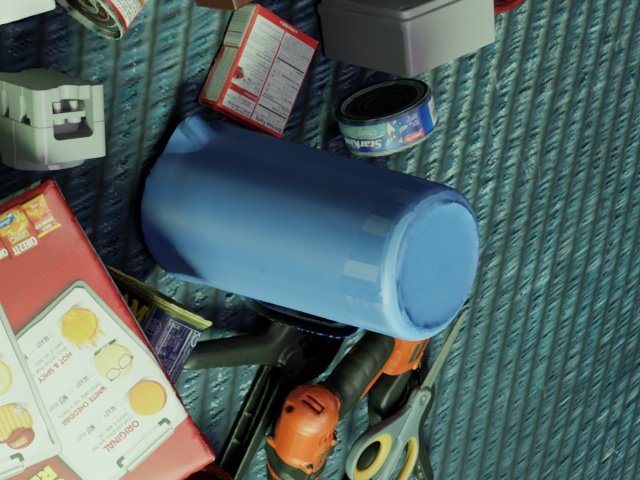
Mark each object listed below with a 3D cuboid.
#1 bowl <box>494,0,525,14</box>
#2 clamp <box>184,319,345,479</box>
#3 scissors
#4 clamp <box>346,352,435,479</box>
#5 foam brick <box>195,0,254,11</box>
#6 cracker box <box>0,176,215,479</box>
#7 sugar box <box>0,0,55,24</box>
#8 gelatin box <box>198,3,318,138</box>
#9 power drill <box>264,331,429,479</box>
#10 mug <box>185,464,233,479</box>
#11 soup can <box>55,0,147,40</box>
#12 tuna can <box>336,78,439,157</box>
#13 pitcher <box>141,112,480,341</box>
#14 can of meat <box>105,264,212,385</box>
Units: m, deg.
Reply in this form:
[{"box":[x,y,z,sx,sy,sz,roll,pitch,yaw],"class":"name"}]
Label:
[{"box":[0.146,-0.288,0.959,0.161,0.055,0.162,-15,114,-38],"class":"bowl"},{"box":[-0.036,0.112,0.943,0.209,0.036,0.164,-33,132,-34],"class":"clamp"},{"box":[0.080,0.156,1.022,0.096,0.016,0.202,8,103,-42],"class":"scissors"},{"box":[0.070,0.190,1.064,0.120,0.039,0.171,-17,113,-41],"class":"clamp"},{"box":[-0.069,-0.218,0.793,0.051,0.053,0.078,-34,124,-29],"class":"foam brick"},{"box":[-0.193,0.089,0.696,0.164,0.072,0.213,-30,102,-8],"class":"cracker box"},{"box":[-0.257,-0.165,0.650,0.175,0.048,0.093,-27,119,-36],"class":"sugar box"},{"box":[-0.049,-0.135,0.855,0.073,0.030,0.089,23,88,-45],"class":"gelatin box"},{"box":[0.022,0.145,0.963,0.187,0.057,0.185,-47,165,-32],"class":"power drill"},{"box":[-0.117,0.251,0.891,0.117,0.093,0.081,-16,123,-4],"class":"mug"},{"box":[-0.134,-0.198,0.732,0.102,0.069,0.068,-55,132,-14],"class":"soup can"},{"box":[0.058,-0.107,0.921,0.086,0.086,0.034,-35,123,-29],"class":"tuna can"},{"box":[-0.005,0.001,0.792,0.149,0.243,0.145,17,90,-49],"class":"pitcher"},{"box":[-0.141,0.076,0.795,0.057,0.102,0.084,31,85,-44],"class":"can of meat"}]
